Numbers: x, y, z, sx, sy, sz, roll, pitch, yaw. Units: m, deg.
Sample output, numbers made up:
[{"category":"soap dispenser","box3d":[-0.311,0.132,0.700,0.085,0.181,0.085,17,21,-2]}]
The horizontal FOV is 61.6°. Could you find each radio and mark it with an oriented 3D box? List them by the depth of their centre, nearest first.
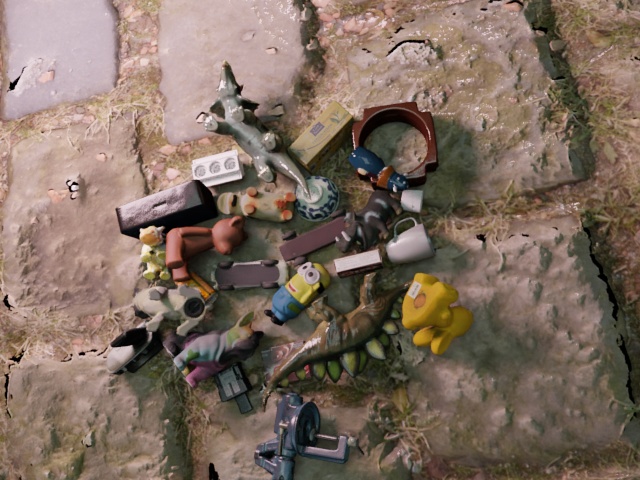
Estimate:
[{"category":"radio","box3d":[-0.384,-0.071,1.370,0.230,0.131,0.073,-18,77,6]}]

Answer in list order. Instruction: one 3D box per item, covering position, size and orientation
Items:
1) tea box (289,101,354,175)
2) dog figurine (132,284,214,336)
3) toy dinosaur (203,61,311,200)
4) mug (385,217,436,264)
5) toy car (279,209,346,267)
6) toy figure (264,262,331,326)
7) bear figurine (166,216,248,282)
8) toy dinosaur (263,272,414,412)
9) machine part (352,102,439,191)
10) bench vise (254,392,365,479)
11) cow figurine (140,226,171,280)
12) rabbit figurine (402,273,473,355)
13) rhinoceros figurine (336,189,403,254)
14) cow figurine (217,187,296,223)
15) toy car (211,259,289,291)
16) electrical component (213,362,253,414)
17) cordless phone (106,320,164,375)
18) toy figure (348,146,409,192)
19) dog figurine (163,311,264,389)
[{"category":"tea box","box3d":[0.008,-0.256,1.360,0.068,0.098,0.169,42,87,13]},{"category":"dog figurine","box3d":[-0.369,0.156,1.331,0.172,0.191,0.121,14,88,-25]},{"category":"toy dinosaur","box3d":[-0.155,-0.253,1.364,0.131,0.192,0.404,-39,94,20]},{"category":"mug","box3d":[0.209,0.006,1.290,0.107,0.081,0.109,-23,82,13]},{"category":"toy car","box3d":[-0.003,-0.004,1.338,0.202,0.053,0.089,-25,87,0]},{"category":"toy figure","box3d":[-0.053,0.130,1.308,0.082,0.089,0.180,43,96,17]},{"category":"bear figurine","box3d":[-0.273,0.018,1.322,0.196,0.120,0.132,-5,62,-8]},{"category":"toy dinosaur","box3d":[0.048,0.221,1.250,0.471,0.105,0.198,-29,78,-4]},{"category":"machine part","box3d":[0.185,-0.229,1.334,0.201,0.087,0.201,-7,80,8]},{"category":"bench vise","box3d":[-0.029,0.464,1.210,0.241,0.128,0.223,-2,58,27]},{"category":"cow figurine","box3d":[-0.410,0.016,1.339,0.068,0.167,0.098,-1,45,-10]},{"category":"rabbit figurine","box3d":[0.277,0.177,1.215,0.173,0.122,0.162,25,84,-31]},{"category":"rhinoceros figurine","box3d":[0.115,-0.040,1.289,0.112,0.073,0.190,41,73,-4]},{"category":"cow figurine","box3d":[-0.162,-0.085,1.354,0.195,0.127,0.085,6,79,-5]},{"category":"toy car","box3d":[-0.177,0.088,1.347,0.202,0.056,0.073,-3,85,10]},{"category":"electrical component","box3d":[-0.207,0.364,1.304,0.075,0.047,0.119,-24,75,5]},{"category":"cordless phone","box3d":[-0.474,0.264,1.295,0.146,0.184,0.089,-40,81,0]},{"category":"toy figure","box3d":[0.140,-0.161,1.257,0.154,0.058,0.064,37,95,8]},{"category":"dog figurine","box3d":[-0.250,0.248,1.302,0.219,0.108,0.192,-30,32,-19]}]
